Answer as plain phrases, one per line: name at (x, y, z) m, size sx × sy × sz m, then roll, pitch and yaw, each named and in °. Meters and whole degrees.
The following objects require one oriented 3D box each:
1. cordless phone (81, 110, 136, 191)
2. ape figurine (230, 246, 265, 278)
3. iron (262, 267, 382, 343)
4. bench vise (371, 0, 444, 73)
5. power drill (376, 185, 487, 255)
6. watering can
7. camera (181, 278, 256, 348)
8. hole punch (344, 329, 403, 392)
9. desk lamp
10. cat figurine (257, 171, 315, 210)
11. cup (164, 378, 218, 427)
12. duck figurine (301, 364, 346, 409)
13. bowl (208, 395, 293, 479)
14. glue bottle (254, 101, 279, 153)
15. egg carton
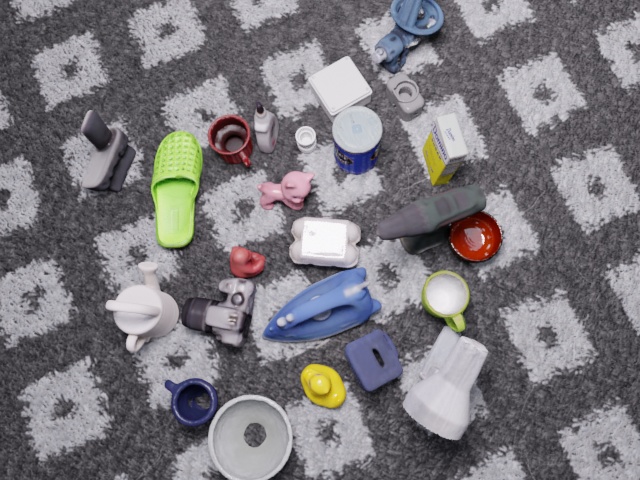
cordless phone at (-0.482, -0.190, 1.228) m, size 0.094 × 0.185 × 0.148 m, roll 13°, pitch 78°, yaw 5°
ape figurine at (-0.160, 0.042, 1.211) m, size 0.076 × 0.092 × 0.077 m, roll -39°, pitch 79°, yaw -6°
iron at (-0.007, 0.141, 1.158) m, size 0.258 × 0.141 × 0.118 m, roll -24°, pitch 77°, yaw -3°
bench vise at (0.200, -0.473, 1.246) m, size 0.121 × 0.220 × 0.207 m, roll 23°, pitch 79°, yaw 7°
power drill at (0.214, -0.034, 1.154) m, size 0.229 × 0.208 × 0.075 m, roll -24°, pitch 77°, yaw -3°
watering can at (-0.360, 0.133, 1.146) m, size 0.101 × 0.194 × 0.173 m, roll -12°, pitch 77°, yaw 0°
camera at (-0.212, 0.143, 1.186) m, size 0.136 × 0.101 × 0.143 m, roll 10°, pitch 78°, yaw 5°
hole punch at (0.109, 0.240, 1.157) m, size 0.101 × 0.091 × 0.108 m, roll -28°, pitch 78°, yaw -4°
desk lamp at (0.244, 0.262, 1.084) m, size 0.118 × 0.213 × 0.203 m, roll 28°, pitch 80°, yaw 8°
cat figurine at (-0.073, -0.111, 1.229) m, size 0.127 × 0.118 × 0.067 m, roll -1°, pitch 77°, yaw 2°
cup at (-0.254, 0.318, 1.152) m, size 0.117 × 0.095 × 0.092 m, roll 30°, pitch 80°, yaw 8°
duck figurine at (0.006, 0.295, 1.151) m, size 0.104 × 0.086 × 0.077 m, roll 41°, pitch 82°, yaw 10°
bowl at (-0.134, 0.392, 1.141) m, size 0.167 × 0.075 × 0.167 m, roll 0°, pitch 77°, yaw 2°
glue bottle at (-0.120, -0.253, 1.234) m, size 0.037 × 0.173 × 0.078 m, roll 8°, pitch 78°, yaw 4°
egg carton at (0.011, 0.004, 1.224) m, size 0.150 × 0.069 × 0.107 m, roll 4°, pitch 78°, yaw 3°
